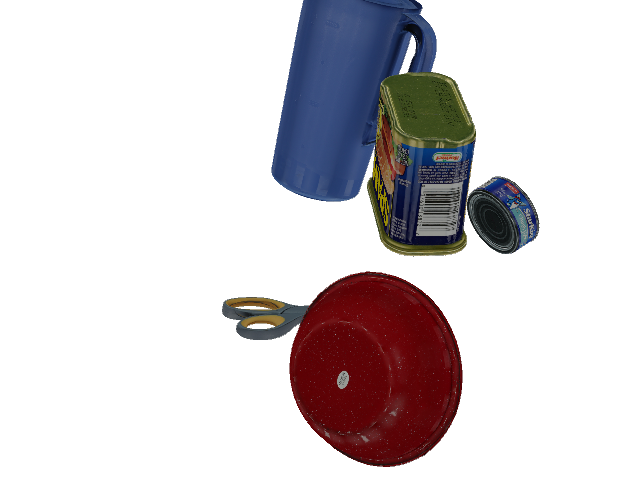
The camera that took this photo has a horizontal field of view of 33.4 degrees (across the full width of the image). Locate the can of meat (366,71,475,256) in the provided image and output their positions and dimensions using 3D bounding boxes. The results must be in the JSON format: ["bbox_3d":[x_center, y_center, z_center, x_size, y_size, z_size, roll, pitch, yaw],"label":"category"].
[{"bbox_3d":[0.066,-0.053,0.700,0.057,0.084,0.102,-1,34,-6],"label":"can of meat"}]

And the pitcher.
[{"bbox_3d":[0.029,-0.168,1.210,0.145,0.243,0.149,10,22,-11],"label":"pitcher"}]

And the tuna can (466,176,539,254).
[{"bbox_3d":[0.207,-0.028,1.220,0.033,0.086,0.086,-31,13,-23],"label":"tuna can"}]

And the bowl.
[{"bbox_3d":[0.031,0.107,0.862,0.162,0.162,0.055,0,2,33],"label":"bowl"}]

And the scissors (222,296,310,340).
[{"bbox_3d":[-0.011,0.089,1.194,0.201,0.016,0.096,4,22,-1],"label":"scissors"}]
